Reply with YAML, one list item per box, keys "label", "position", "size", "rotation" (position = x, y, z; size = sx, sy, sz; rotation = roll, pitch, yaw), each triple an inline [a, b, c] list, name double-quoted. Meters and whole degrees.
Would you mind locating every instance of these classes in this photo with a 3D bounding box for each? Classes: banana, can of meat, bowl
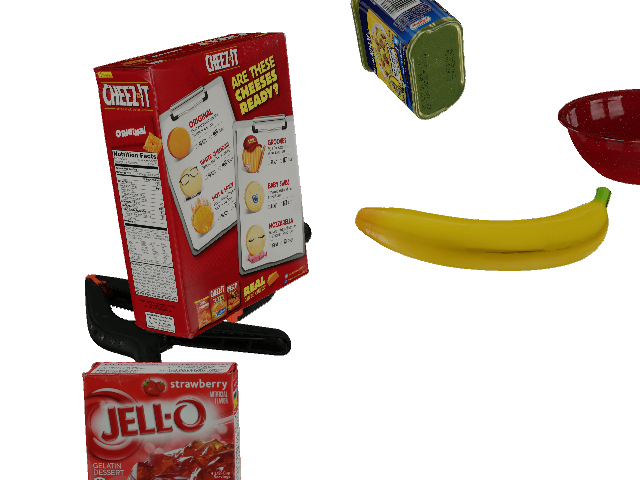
- label: "banana"
  position: [0.127, -0.004, 0.773]
  size: [0.197, 0.037, 0.069]
  rotation: [-4, 29, -9]
- label: "can of meat"
  position: [0.075, -0.162, 0.885]
  size: [0.057, 0.084, 0.102]
  rotation: [-30, -37, -11]
- label: "bowl"
  position: [0.299, -0.092, 0.974]
  size: [0.162, 0.055, 0.162]
  rotation: [-4, 24, 2]

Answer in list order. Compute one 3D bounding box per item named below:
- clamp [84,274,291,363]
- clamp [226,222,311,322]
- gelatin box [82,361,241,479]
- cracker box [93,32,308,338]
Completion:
- label: "clamp"
  position: [-0.142, 0.085, 1.001]
  size: [0.164, 0.036, 0.210]
  rotation: [-22, 42, -35]
- label: "clamp"
  position: [-0.072, 0.028, 1.231]
  size: [0.120, 0.039, 0.171]
  rotation: [-5, 41, 6]
- label: "gelatin box"
  position: [-0.092, 0.109, 0.624]
  size: [0.089, 0.073, 0.030]
  rotation: [0, 8, 4]
- label: "cracker box"
  position: [-0.091, -0.050, 0.868]
  size: [0.072, 0.214, 0.163]
  rotation: [6, 21, 35]
